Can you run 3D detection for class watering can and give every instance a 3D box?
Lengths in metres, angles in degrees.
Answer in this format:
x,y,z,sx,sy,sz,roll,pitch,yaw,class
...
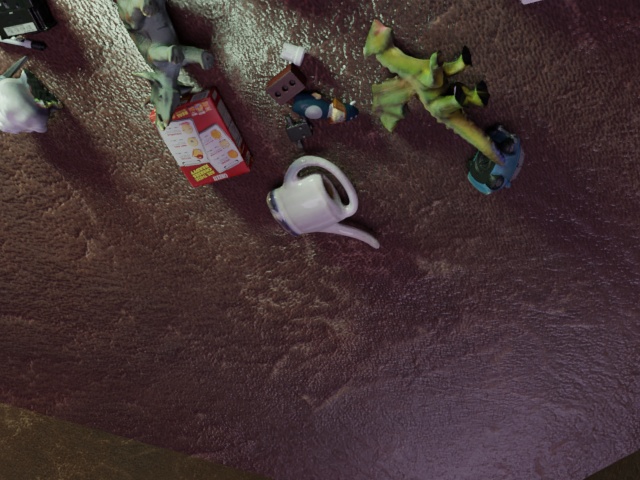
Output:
x,y,z,sx,sy,sz,roll,pitch,yaw,class
0.004,-0.068,1.349,0.223,0.106,0.341,-20,125,21,watering can

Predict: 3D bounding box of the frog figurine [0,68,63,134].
x,y,z,sx,sy,sz,roll,pitch,yaw,class
-0.706,-0.300,1.203,0.158,0.125,0.135,-32,141,14,frog figurine

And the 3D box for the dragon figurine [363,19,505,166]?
x,y,z,sx,sy,sz,roll,pitch,yaw,class
0.229,-0.303,1.142,0.242,0.124,0.404,-5,128,44,dragon figurine
